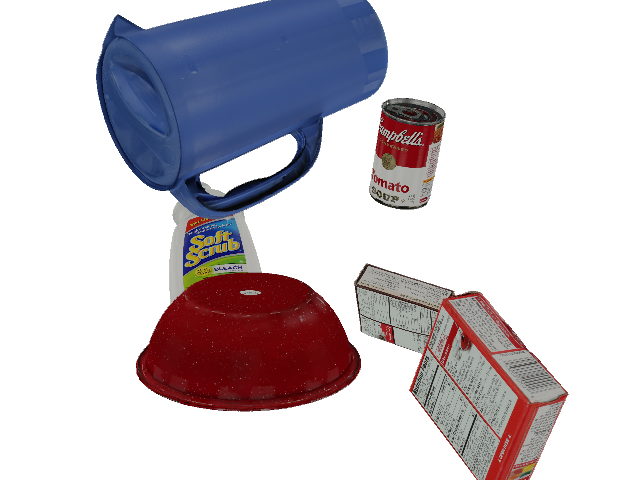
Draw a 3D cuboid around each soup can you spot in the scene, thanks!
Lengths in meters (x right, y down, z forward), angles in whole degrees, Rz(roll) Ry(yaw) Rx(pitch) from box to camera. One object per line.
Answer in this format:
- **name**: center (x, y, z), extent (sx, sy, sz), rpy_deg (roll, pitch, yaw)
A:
- **soup can**: center (0.091, -0.093, 1.140), extent (0.068, 0.102, 0.068), rpy_deg (6, 29, -3)

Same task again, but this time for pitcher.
- **pitcher**: center (-0.057, -0.133, 0.930), extent (0.242, 0.149, 0.145), rpy_deg (-24, 43, -31)

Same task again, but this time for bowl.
- **bowl**: center (-0.050, 0.062, 0.758), extent (0.162, 0.055, 0.162), rpy_deg (1, 17, 0)

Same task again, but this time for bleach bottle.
- **bleach bottle**: center (-0.118, 0.020, 1.110), extent (0.102, 0.068, 0.251), rpy_deg (-9, 37, -9)

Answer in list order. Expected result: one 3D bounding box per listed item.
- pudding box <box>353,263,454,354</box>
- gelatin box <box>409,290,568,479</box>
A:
- **pudding box**: center (0.098, 0.082, 1.219), extent (0.114, 0.090, 0.039), rpy_deg (16, 49, 23)
- **gelatin box**: center (0.091, 0.084, 0.593), extent (0.030, 0.073, 0.089), rpy_deg (-8, 40, -28)
